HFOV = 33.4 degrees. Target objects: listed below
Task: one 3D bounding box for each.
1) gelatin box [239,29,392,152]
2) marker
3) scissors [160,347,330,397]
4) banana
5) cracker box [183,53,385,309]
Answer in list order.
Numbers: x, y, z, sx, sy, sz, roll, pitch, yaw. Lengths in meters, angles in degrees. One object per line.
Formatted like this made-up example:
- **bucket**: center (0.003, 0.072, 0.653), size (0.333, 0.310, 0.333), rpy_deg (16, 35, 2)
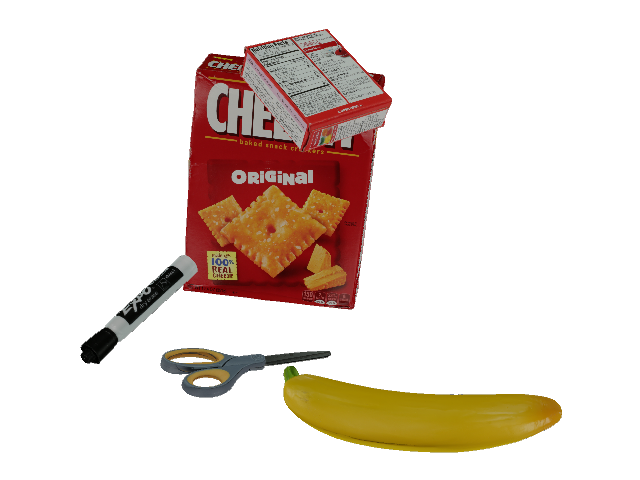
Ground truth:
- **gelatin box**: center (-0.005, -0.109, 0.763), size (0.073, 0.089, 0.030), rpy_deg (-20, -33, -30)
- **marker**: center (-0.139, 0.053, 0.821), size (0.020, 0.020, 0.121), rpy_deg (0, 34, 43)
- **scissors**: center (-0.076, 0.146, 1.191), size (0.201, 0.016, 0.096), rpy_deg (3, 25, -14)
- **banana**: center (0.054, 0.109, 0.699), size (0.198, 0.037, 0.069), rpy_deg (7, 32, 21)
- **cracker box**: center (-0.036, -0.050, 0.974), size (0.164, 0.214, 0.072), rpy_deg (7, 23, 3)
